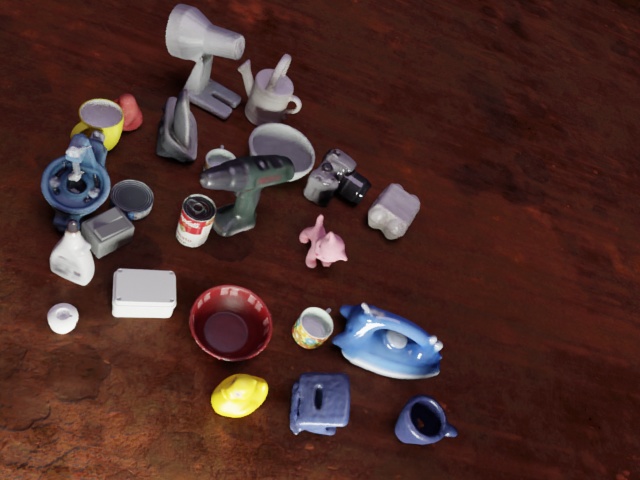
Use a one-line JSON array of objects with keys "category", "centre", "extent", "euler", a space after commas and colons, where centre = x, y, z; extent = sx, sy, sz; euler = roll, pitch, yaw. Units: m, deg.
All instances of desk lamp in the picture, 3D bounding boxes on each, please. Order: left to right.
[{"category": "desk lamp", "centre": [-0.273, -0.437, 1.386], "extent": [0.203, 0.213, 0.118], "euler": [28, 50, -4]}]

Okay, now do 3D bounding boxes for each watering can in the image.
[{"category": "watering can", "centre": [-0.124, -0.383, 1.428], "extent": [0.173, 0.194, 0.101], "euler": [13, 53, -16]}]

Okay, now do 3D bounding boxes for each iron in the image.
[{"category": "iron", "centre": [0.164, 0.204, 1.184], "extent": [0.258, 0.141, 0.118], "euler": [23, 51, -9]}]

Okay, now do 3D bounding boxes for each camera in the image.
[{"category": "camera", "centre": [0.053, -0.146, 1.405], "extent": [0.137, 0.100, 0.143], "euler": [34, 50, 1]}]

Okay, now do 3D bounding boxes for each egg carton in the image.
[{"category": "egg carton", "centre": [0.185, -0.074, 1.435], "extent": [0.107, 0.069, 0.150], "euler": [35, 50, 1]}]

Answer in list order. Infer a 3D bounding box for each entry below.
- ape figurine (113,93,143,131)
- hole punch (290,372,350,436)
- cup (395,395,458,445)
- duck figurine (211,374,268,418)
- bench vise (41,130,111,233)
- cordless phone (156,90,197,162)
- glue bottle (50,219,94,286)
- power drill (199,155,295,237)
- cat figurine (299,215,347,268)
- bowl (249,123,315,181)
[{"category": "ape figurine", "centre": [-0.436, -0.293, 1.290], "extent": [0.076, 0.092, 0.077], "euler": [6, 55, -21]}, {"category": "hole punch", "centre": [0.000, 0.304, 1.072], "extent": [0.101, 0.091, 0.108], "euler": [14, 53, -15]}, {"category": "cup", "centre": [0.199, 0.365, 1.118], "extent": [0.118, 0.095, 0.092], "euler": [24, 51, -7]}, {"category": "duck figurine", "centre": [-0.139, 0.271, 1.035], "extent": [0.105, 0.086, 0.077], "euler": [-8, 61, -29]}, {"category": "bench vise", "centre": [-0.464, -0.147, 1.091], "extent": [0.122, 0.219, 0.207], "euler": [0, 57, -24]}, {"category": "cordless phone", "centre": [-0.307, -0.279, 1.278], "extent": [0.094, 0.185, 0.147], "euler": [4, 56, -22]}, {"category": "glue bottle", "centre": [-0.439, 0.016, 1.019], "extent": [0.078, 0.173, 0.037], "euler": [27, 50, -5]}, {"category": "power drill", "centre": [-0.166, -0.098, 1.201], "extent": [0.230, 0.208, 0.075], "euler": [-24, 69, -35]}, {"category": "cat figurine", "centre": [0.012, 0.005, 1.270], "extent": [0.067, 0.117, 0.127], "euler": [-3, 59, -26]}, {"category": "bowl", "centre": [-0.100, -0.200, 1.389], "extent": [0.168, 0.074, 0.167], "euler": [12, 53, -17]}]
